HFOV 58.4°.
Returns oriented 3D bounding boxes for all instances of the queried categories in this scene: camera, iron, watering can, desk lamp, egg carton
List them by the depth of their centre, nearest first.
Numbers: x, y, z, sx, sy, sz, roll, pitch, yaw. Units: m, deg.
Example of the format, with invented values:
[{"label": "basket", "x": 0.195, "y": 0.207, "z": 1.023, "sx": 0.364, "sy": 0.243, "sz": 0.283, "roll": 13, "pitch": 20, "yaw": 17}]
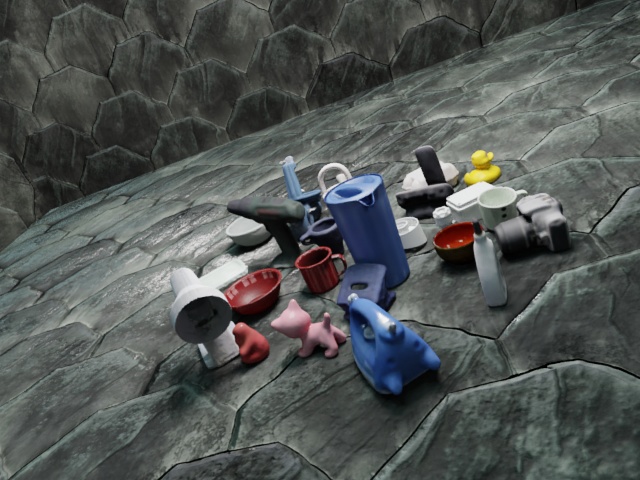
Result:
[{"label": "iron", "x": 0.099, "y": 0.161, "z": 1.023, "sx": 0.119, "sy": 0.142, "sz": 0.257, "roll": -29, "pitch": 24, "yaw": -13}, {"label": "camera", "x": 0.430, "y": -0.035, "z": 1.191, "sx": 0.136, "sy": 0.101, "sz": 0.143, "roll": -19, "pitch": 24, "yaw": 10}, {"label": "desk lamp", "x": -0.250, "y": 0.170, "z": 1.233, "sx": 0.118, "sy": 0.214, "sz": 0.202, "roll": -29, "pitch": 24, "yaw": -13}, {"label": "watering can", "x": 0.057, "y": -0.128, "z": 1.614, "sx": 0.101, "sy": 0.194, "sz": 0.172, "roll": -24, "pitch": 23, "yaw": -2}, {"label": "egg carton", "x": 0.313, "y": -0.169, "z": 1.625, "sx": 0.150, "sy": 0.069, "sz": 0.107, "roll": -29, "pitch": 24, "yaw": -12}]

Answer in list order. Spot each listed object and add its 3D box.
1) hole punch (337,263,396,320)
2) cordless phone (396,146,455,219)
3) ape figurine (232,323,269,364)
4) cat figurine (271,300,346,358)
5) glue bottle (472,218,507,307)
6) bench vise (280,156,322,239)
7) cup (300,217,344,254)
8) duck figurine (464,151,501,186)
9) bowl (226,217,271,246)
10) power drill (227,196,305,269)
[{"label": "hole punch", "x": 0.094, "y": 0.109, "z": 1.204, "sx": 0.108, "sy": 0.091, "sz": 0.101, "roll": -5, "pitch": 29, "yaw": 36}, {"label": "cordless phone", "x": 0.261, "y": -0.155, "z": 1.496, "sx": 0.147, "sy": 0.185, "sz": 0.094, "roll": -12, "pitch": 26, "yaw": 25}, {"label": "ape figurine", "x": -0.154, "y": 0.213, "z": 1.206, "sx": 0.076, "sy": 0.092, "sz": 0.078, "roll": -13, "pitch": 25, "yaw": 21}, {"label": "cat figurine", "x": -0.027, "y": 0.173, "z": 1.145, "sx": 0.127, "sy": 0.118, "sz": 0.067, "roll": -9, "pitch": 27, "yaw": 29}, {"label": "glue bottle", "x": 0.309, "y": 0.035, "z": 1.061, "sx": 0.037, "sy": 0.173, "sz": 0.078, "roll": -12, "pitch": 26, "yaw": 24}, {"label": "bench vise", "x": -0.057, "y": -0.130, "z": 1.691, "sx": 0.121, "sy": 0.220, "sz": 0.207, "roll": -21, "pitch": 23, "yaw": 4}, {"label": "cup", "x": 0.014, "y": 0.005, "z": 1.494, "sx": 0.118, "sy": 0.095, "sz": 0.091, "roll": -26, "pitch": 24, "yaw": -7}, {"label": "duck figurine", "x": 0.435, "y": -0.198, "z": 1.556, "sx": 0.105, "sy": 0.086, "sz": 0.077, "roll": -28, "pitch": 24, "yaw": -11}, {"label": "bowl", "x": -0.205, "y": -0.029, "z": 1.793, "sx": 0.167, "sy": 0.075, "sz": 0.167, "roll": -19, "pitch": 24, "yaw": 9}, {"label": "power drill", "x": -0.128, "y": -0.027, "z": 1.550, "sx": 0.228, "sy": 0.209, "sz": 0.076, "roll": -7, "pitch": 28, "yaw": 32}]
